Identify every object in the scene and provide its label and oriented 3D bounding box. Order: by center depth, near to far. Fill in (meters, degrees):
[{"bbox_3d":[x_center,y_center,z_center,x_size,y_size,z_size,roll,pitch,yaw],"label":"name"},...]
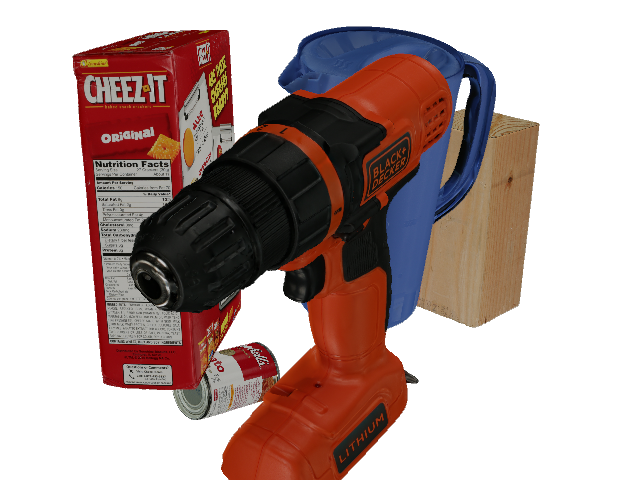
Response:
[{"bbox_3d":[-0.007,0.029,0.464,0.057,0.188,0.184,25,42,28],"label":"power drill"},{"bbox_3d":[-0.104,-0.028,0.721,0.072,0.214,0.164,0,15,7],"label":"cracker box"},{"bbox_3d":[0.051,-0.050,0.901,0.149,0.243,0.144,15,32,18],"label":"pitcher"},{"bbox_3d":[0.162,-0.026,1.131,0.090,0.206,0.090,20,27,38],"label":"wood block"},{"bbox_3d":[-0.105,0.155,1.177,0.102,0.068,0.069,-9,6,-44],"label":"soup can"}]
